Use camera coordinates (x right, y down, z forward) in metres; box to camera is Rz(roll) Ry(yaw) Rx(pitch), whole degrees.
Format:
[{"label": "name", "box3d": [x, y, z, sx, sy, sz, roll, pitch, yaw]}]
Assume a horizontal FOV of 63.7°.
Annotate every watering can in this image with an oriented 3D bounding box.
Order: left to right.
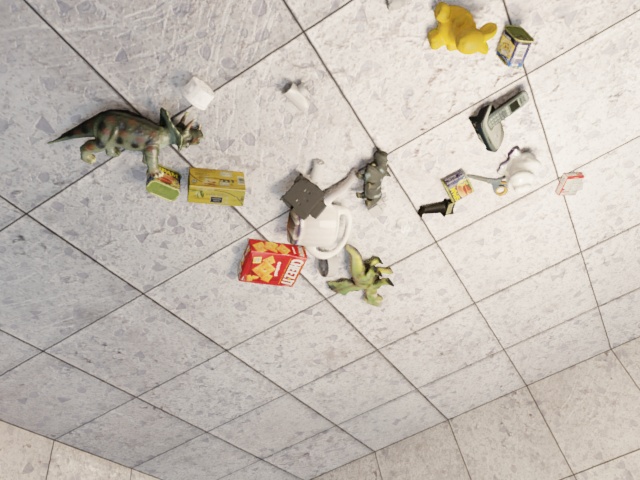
[{"label": "watering can", "box3d": [0.005, -0.087, 1.731, 0.224, 0.106, 0.341, 3, 117, -15]}]

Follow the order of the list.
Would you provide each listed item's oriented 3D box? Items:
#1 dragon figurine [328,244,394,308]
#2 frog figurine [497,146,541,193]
[{"label": "dragon figurine", "box3d": [0.139, 0.153, 1.988, 0.240, 0.125, 0.405, -31, 131, 26]}, {"label": "frog figurine", "box3d": [0.685, -0.219, 1.735, 0.121, 0.163, 0.135, 30, 119, -36]}]
